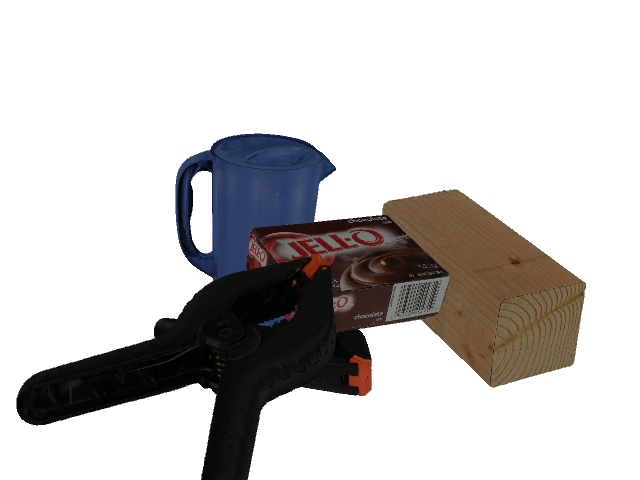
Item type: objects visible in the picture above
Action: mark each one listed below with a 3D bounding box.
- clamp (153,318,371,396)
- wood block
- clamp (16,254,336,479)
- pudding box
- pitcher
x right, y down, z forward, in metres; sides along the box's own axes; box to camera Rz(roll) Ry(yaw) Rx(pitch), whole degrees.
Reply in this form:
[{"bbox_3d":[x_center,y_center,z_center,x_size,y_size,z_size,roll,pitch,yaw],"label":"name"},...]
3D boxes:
[{"bbox_3d":[-0.020,0.083,0.923,0.164,0.036,0.210,-19,24,-41],"label":"clamp"},{"bbox_3d":[0.143,0.037,0.999,0.090,0.090,0.206,-11,30,-23],"label":"wood block"},{"bbox_3d":[-0.041,0.063,0.502,0.120,0.039,0.171,34,49,29],"label":"clamp"},{"bbox_3d":[0.017,0.021,0.729,0.113,0.039,0.090,-4,32,-28],"label":"pudding box"},{"bbox_3d":[-0.082,0.000,1.290,0.149,0.243,0.144,18,26,28],"label":"pitcher"}]
